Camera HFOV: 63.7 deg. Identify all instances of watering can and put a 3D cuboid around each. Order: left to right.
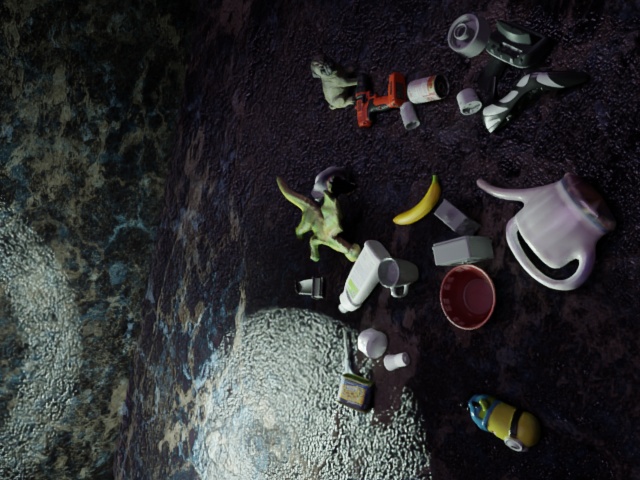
[{"bbox_3d":[0.495,-0.063,1.140,0.104,0.355,0.220,8,-43,-40],"label":"watering can"}]

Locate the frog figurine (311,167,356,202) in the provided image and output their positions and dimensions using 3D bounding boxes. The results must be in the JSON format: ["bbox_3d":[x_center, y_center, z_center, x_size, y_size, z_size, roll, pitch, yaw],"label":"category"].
[{"bbox_3d":[0.026,-0.187,1.729,0.121,0.138,0.160,48,-12,-27],"label":"frog figurine"}]

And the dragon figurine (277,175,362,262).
[{"bbox_3d":[0.005,-0.083,1.658,0.124,0.412,0.238,-30,-7,-36],"label":"dragon figurine"}]
